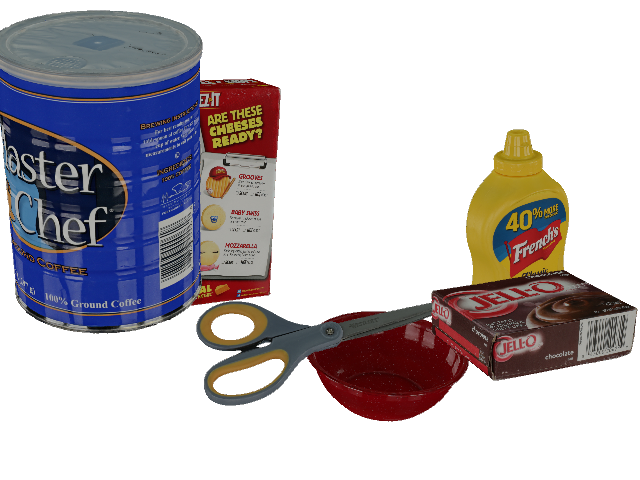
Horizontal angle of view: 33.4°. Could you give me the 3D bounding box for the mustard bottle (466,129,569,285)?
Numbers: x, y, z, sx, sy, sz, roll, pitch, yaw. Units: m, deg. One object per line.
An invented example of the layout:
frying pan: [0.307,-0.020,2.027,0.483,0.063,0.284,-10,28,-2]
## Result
mustard bottle: [0.172,-0.002,0.929,0.096,0.192,0.058,-14,23,-23]

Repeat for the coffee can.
coffee can: [-0.113,-0.038,0.557,0.103,0.140,0.103,2,28,-1]

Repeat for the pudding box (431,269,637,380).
pudding box: [0.145,0.056,0.739,0.113,0.039,0.090,-6,19,-20]

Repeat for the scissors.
scissors: [-0.010,0.064,0.844,0.201,0.096,0.016,-26,-30,-22]

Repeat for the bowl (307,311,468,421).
bowl: [0.064,0.132,1.061,0.162,0.055,0.162,3,25,-1]

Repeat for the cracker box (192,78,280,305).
cracker box: [-0.129,-0.046,1.035,0.163,0.214,0.072,-6,19,-29]
